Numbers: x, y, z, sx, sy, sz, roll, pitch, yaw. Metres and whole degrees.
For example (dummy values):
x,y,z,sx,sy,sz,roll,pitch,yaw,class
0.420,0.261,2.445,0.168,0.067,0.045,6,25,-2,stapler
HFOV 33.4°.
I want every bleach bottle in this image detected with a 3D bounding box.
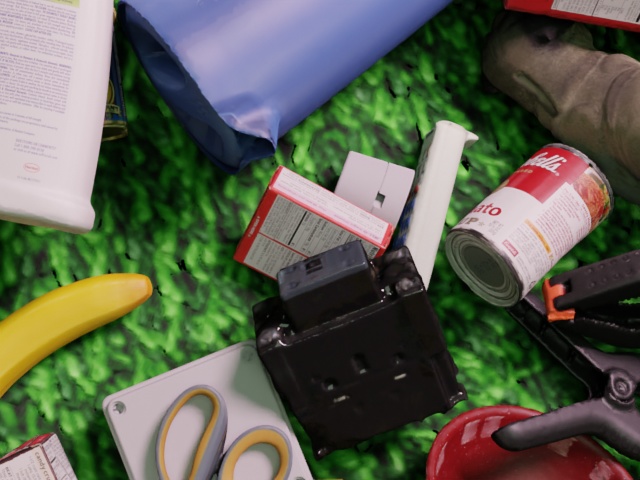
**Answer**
x,y,z,sx,sy,sz,roll,pitch,yaw,class
-0.168,-0.136,0.665,0.102,0.068,0.251,11,85,-6,bleach bottle

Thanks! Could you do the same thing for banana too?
x,y,z,sx,sy,sz,roll,pitch,yaw,class
-0.198,0.084,0.706,0.070,0.037,0.197,38,75,13,banana

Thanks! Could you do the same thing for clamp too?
x,y,z,sx,sy,sz,roll,pitch,yaw,class
0.193,0.115,0.736,0.171,0.039,0.120,24,62,-2,clamp
0.257,0.046,0.726,0.210,0.164,0.036,-5,50,4,clamp

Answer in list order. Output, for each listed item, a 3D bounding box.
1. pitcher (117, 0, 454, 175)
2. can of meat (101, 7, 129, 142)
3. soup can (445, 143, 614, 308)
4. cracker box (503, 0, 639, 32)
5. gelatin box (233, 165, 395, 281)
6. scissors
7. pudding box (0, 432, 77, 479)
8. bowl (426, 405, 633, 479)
x,y,z,sx,sy,sz,roll,pitch,yaw,class
-0.010,-0.170,0.720,0.242,0.145,0.149,-36,101,-12,pitcher
-0.183,-0.107,0.722,0.102,0.057,0.084,-8,88,-7,can of meat
0.143,-0.010,0.731,0.102,0.069,0.068,-40,90,-22,soup can
0.232,-0.217,0.735,0.213,0.072,0.164,8,49,-5,cracker box
-0.005,0.001,0.723,0.089,0.073,0.030,27,41,-3,gelatin box
-0.073,0.193,0.665,0.096,0.016,0.202,9,84,-6,scissors
-0.166,0.181,0.677,0.039,0.090,0.113,-27,88,-10,pudding box
0.137,0.189,0.705,0.162,0.055,0.162,13,39,-11,bowl
